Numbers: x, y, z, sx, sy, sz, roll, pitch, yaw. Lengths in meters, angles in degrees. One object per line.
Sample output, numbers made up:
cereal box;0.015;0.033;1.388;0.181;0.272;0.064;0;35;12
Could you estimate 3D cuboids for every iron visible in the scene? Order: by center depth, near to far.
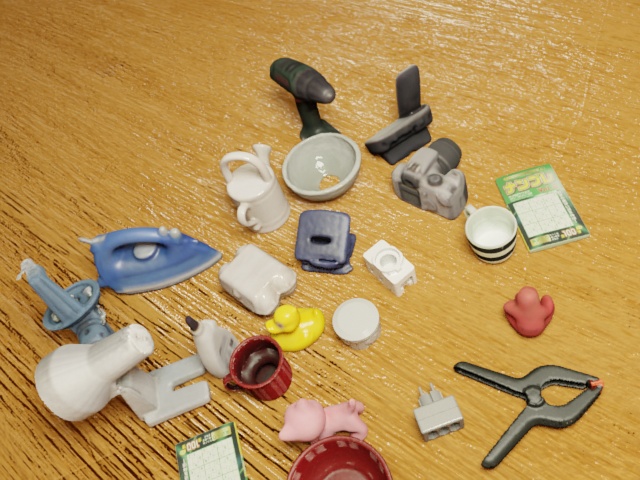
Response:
iron;-0.340;0.017;1.142;0.258;0.142;0.118;-11;53;9

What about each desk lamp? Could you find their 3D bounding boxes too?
desk lamp;-0.318;0.223;0.944;0.203;0.214;0.117;-23;52;0

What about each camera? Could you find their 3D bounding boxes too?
camera;0.227;-0.134;1.103;0.142;0.101;0.137;28;68;31

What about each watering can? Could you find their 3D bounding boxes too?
watering can;-0.134;-0.113;1.139;0.101;0.194;0.172;-16;53;6

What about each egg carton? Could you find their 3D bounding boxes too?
egg carton;-0.119;0.075;1.080;0.149;0.069;0.107;29;68;31

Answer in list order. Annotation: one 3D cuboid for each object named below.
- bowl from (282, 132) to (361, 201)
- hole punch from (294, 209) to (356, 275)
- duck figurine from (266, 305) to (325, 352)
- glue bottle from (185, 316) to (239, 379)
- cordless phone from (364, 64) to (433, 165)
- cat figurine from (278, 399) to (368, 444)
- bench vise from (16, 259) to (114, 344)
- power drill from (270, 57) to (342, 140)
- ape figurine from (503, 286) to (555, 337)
bowl;0.010;-0.139;1.188;0.167;0.075;0.167;-8;54;11
hole punch;0.010;0.004;1.077;0.108;0.091;0.101;4;57;19
duck figurine;-0.046;0.143;0.999;0.104;0.086;0.077;-23;52;0
glue bottle;-0.186;0.170;0.967;0.037;0.173;0.078;-1;56;16
cordless phone;0.153;-0.260;1.161;0.148;0.185;0.094;-37;54;-10
cat figurine;0.002;0.272;0.874;0.127;0.118;0.067;-18;53;4
bench vise;-0.443;0.124;1.048;0.206;0.220;0.122;23;65;29
power drill;-0.019;-0.288;1.218;0.076;0.209;0.229;-37;54;-10
ape figurine;0.331;0.106;0.908;0.077;0.092;0.076;6;58;21
